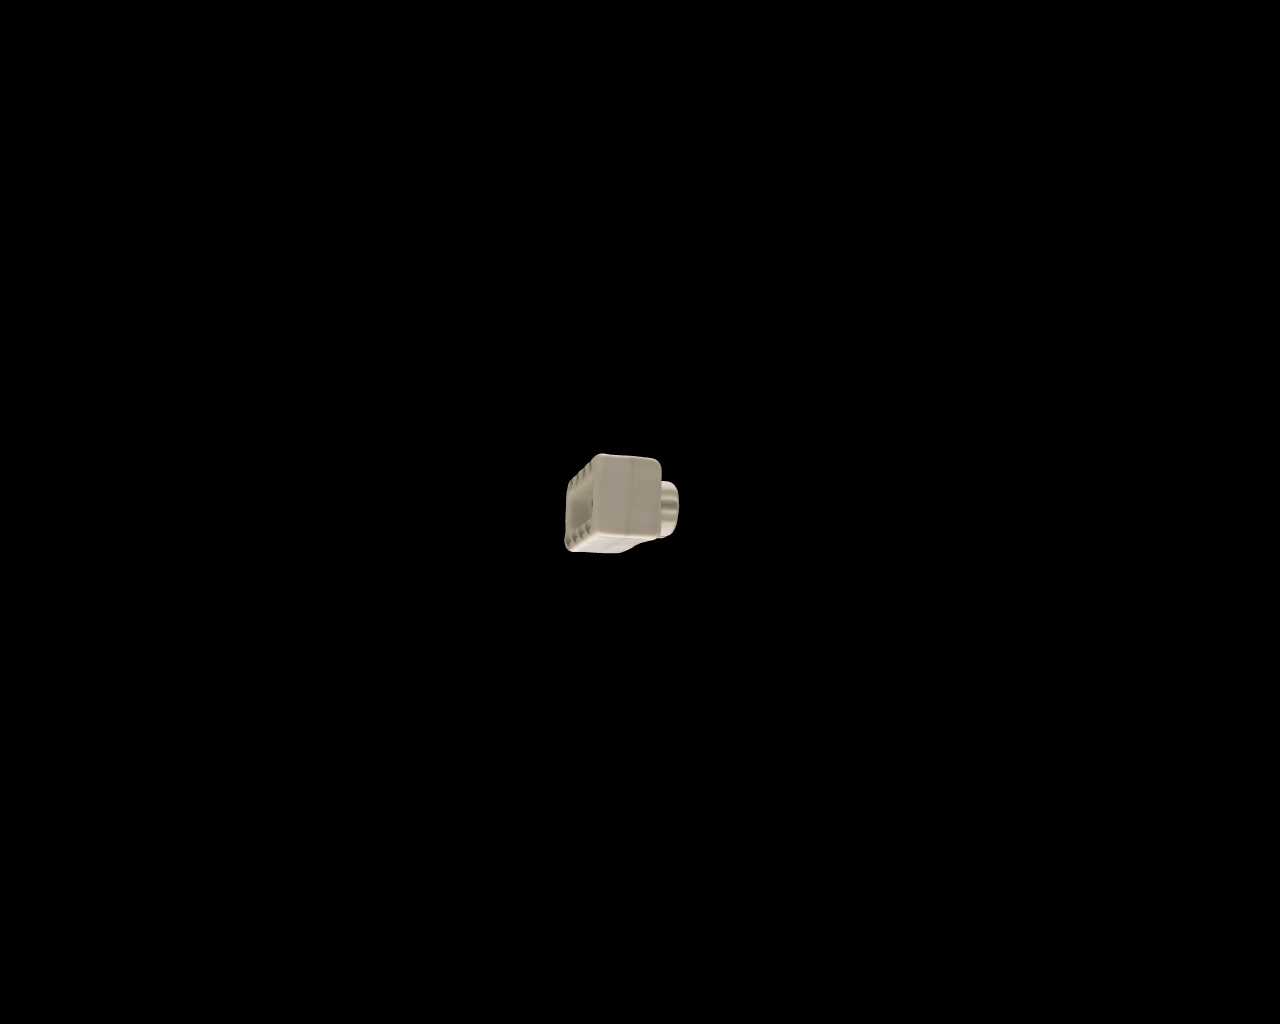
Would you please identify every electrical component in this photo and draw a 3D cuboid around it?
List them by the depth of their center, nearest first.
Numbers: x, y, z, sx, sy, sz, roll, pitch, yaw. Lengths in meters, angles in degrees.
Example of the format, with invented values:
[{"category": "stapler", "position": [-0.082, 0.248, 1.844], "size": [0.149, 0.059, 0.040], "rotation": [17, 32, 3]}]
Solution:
[{"category": "electrical component", "position": [0.001, -0.003, 0.650], "size": [0.076, 0.047, 0.083], "rotation": [3, -10, -15]}]
